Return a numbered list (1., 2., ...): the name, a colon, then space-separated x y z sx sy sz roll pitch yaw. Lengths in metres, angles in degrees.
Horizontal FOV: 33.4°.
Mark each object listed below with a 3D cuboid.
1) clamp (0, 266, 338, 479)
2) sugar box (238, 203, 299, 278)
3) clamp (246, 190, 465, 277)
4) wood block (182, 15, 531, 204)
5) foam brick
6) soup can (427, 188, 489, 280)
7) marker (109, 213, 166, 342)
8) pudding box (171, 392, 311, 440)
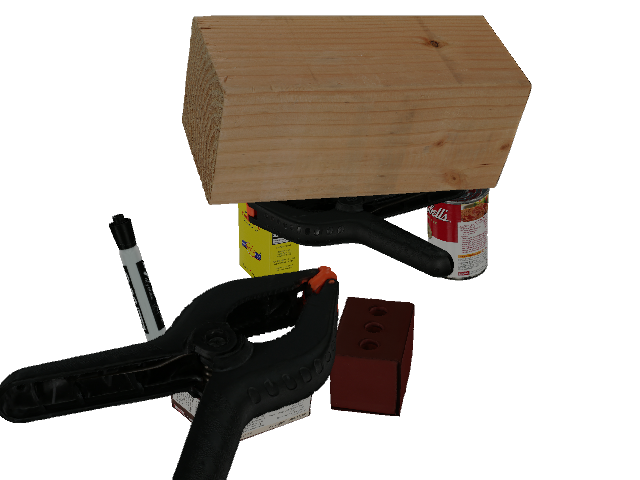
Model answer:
1. clamp: -0.044 0.065 0.480 0.171 0.039 0.120 -27 50 -31
2. sugar box: -0.061 -0.037 1.223 0.048 0.176 0.093 -14 27 -24
3. clamp: 0.036 -0.028 0.994 0.210 0.036 0.164 8 31 17
4. wood block: 0.020 -0.090 0.711 0.205 0.090 0.091 -4 45 -19
5. foam brick: 0.039 0.084 0.787 0.053 0.051 0.078 4 31 10
6. soup can: 0.152 -0.016 1.175 0.068 0.102 0.068 -4 32 2
7. marker: -0.154 0.035 0.907 0.020 0.121 0.020 -13 18 4
8. pudding box: -0.078 0.154 1.055 0.113 0.039 0.090 -16 30 -37
